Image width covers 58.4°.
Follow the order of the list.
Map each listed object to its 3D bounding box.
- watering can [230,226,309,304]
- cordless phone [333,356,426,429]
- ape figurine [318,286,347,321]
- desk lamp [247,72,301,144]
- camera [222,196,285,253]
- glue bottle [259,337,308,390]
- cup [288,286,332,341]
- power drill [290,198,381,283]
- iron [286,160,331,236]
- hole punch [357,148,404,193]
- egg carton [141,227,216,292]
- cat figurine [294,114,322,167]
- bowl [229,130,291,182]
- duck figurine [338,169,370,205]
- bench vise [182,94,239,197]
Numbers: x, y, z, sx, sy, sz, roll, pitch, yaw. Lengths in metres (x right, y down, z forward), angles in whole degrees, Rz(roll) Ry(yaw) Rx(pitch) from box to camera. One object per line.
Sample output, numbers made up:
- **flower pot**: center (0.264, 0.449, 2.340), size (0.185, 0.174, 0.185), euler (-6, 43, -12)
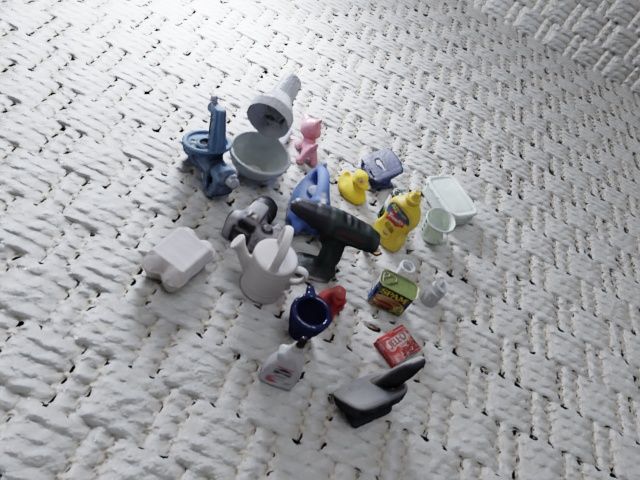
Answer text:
- **watering can**: center (-0.107, 0.045, 1.233), size (0.173, 0.194, 0.101), euler (6, 50, -23)
- **cordless phone**: center (0.122, 0.288, 1.146), size (0.148, 0.185, 0.094), euler (-17, 61, -37)
- **ape figurine**: center (0.029, 0.138, 1.295), size (0.078, 0.092, 0.076), euler (-2, 53, -28)
- **desk lamp**: center (-0.123, -0.335, 1.542), size (0.118, 0.213, 0.203), euler (27, 45, -3)
- **camera**: center (-0.137, -0.044, 1.361), size (0.143, 0.100, 0.137), euler (31, 45, 0)
- **glue bottle**: center (-0.059, 0.232, 1.109), size (0.078, 0.173, 0.037), euler (19, 46, -11)
- **cup**: center (-0.032, 0.166, 1.236), size (0.092, 0.095, 0.117), euler (12, 48, -18)
- **power drill**: center (0.012, 0.005, 1.319), size (0.230, 0.208, 0.075), euler (14, 47, -16)
- **iron**: center (-0.008, -0.125, 1.469), size (0.119, 0.141, 0.258), euler (16, 46, -14)
- **hole punch**: center (0.175, -0.206, 1.671), size (0.101, 0.091, 0.108), euler (-10, 57, -33)
- **egg carton**: center (-0.301, 0.039, 1.226), size (0.107, 0.069, 0.150), euler (35, 45, 5)
- **cat figurine**: center (-0.025, -0.292, 1.623), size (0.067, 0.117, 0.127), euler (7, 49, -21)
- **bowl**: center (-0.165, -0.208, 1.509), size (0.168, 0.074, 0.167), euler (14, 47, -16)
- **duck figurine**: center (0.101, -0.161, 1.597), size (0.078, 0.086, 0.104), euler (-18, 62, -37)
- **bench vise**: center (-0.241, -0.226, 1.382), size (0.207, 0.219, 0.122), euler (40, 45, 10)
